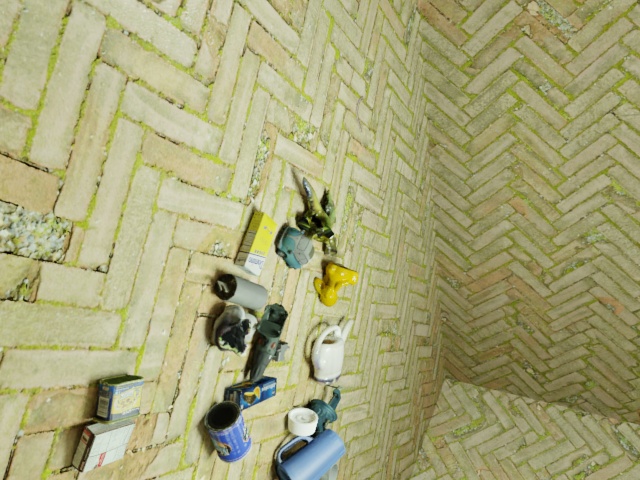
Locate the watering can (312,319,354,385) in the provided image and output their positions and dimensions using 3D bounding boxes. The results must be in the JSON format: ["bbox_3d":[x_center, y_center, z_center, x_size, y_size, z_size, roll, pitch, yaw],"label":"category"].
[{"bbox_3d":[0.055,0.439,2.039,0.349,0.104,0.223,-8,104,-63],"label":"watering can"}]

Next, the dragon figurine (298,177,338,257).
[{"bbox_3d":[0.006,-0.095,1.881,0.248,0.122,0.402,-73,158,-56],"label":"dragon figurine"}]

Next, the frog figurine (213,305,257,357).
[{"bbox_3d":[-0.242,0.247,1.467,0.161,0.123,0.136,-121,-160,-75],"label":"frog figurine"}]
